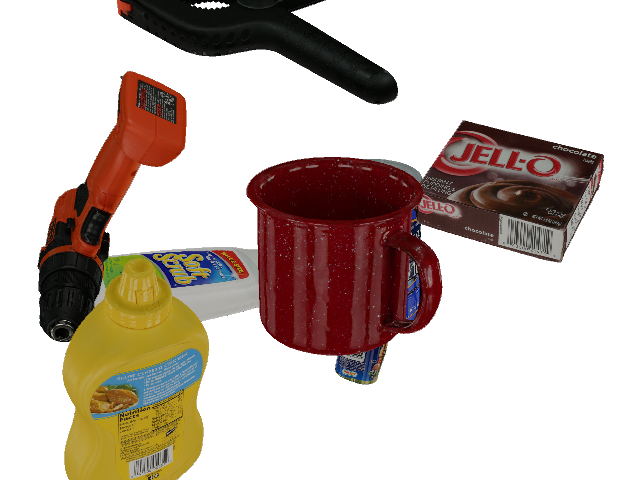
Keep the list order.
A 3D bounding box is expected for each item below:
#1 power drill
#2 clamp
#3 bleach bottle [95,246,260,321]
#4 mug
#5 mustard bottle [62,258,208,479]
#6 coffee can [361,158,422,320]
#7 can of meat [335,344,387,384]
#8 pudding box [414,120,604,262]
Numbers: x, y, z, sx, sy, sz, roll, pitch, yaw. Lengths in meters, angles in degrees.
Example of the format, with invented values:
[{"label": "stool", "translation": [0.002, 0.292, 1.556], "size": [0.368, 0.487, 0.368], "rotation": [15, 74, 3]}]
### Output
[{"label": "power drill", "translation": [-0.175, -0.030, 0.869], "size": [0.057, 0.188, 0.184], "rotation": [24, 29, -24]}, {"label": "clamp", "translation": [-0.039, -0.155, 0.743], "size": [0.210, 0.164, 0.036], "rotation": [0, -42, -3]}, {"label": "bleach bottle", "translation": [-0.133, 0.044, 1.161], "size": [0.250, 0.068, 0.102], "rotation": [-10, 37, -11]}, {"label": "mug", "translation": [0.016, 0.012, 0.570], "size": [0.117, 0.081, 0.093], "rotation": [21, 32, 36]}, {"label": "mustard bottle", "translation": [-0.121, 0.089, 0.701], "size": [0.096, 0.192, 0.058], "rotation": [-17, 46, -28]}, {"label": "coffee can", "translation": [0.045, 0.006, 1.013], "size": [0.103, 0.140, 0.103], "rotation": [-2, 26, 1]}, {"label": "can of meat", "translation": [0.054, 0.110, 1.271], "size": [0.057, 0.084, 0.102], "rotation": [13, 26, 9]}, {"label": "pudding box", "translation": [0.137, -0.038, 0.773], "size": [0.114, 0.039, 0.090], "rotation": [18, 49, 21]}]
